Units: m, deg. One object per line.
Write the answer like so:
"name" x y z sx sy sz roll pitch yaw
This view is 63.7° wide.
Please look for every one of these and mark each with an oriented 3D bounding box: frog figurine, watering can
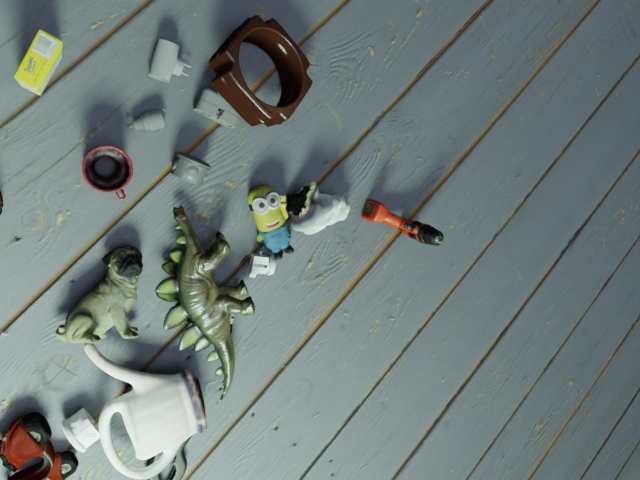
"frog figurine" 0.004 -0.064 1.267 0.158 0.125 0.135 27 -60 -38
"watering can" -0.370 0.349 1.119 0.226 0.344 0.104 -18 16 -29
